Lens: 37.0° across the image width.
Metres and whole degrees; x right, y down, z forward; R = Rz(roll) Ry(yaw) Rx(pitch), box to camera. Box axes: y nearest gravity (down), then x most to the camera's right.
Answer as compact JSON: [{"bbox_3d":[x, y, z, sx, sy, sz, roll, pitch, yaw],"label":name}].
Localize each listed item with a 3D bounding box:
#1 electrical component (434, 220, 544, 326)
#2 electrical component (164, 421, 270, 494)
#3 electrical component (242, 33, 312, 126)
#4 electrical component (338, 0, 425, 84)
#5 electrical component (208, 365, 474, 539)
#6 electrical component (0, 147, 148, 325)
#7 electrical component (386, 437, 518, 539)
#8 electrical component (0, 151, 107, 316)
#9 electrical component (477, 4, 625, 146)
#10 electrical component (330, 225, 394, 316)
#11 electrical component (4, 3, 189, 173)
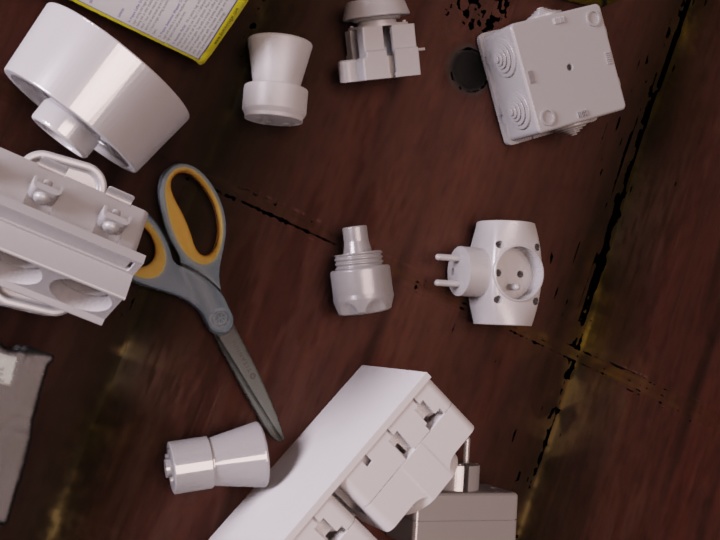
[{"bbox_3d":[0.091,0.002,0.796,0.079,0.044,0.077,3,87,-22],"label":"electrical component"},{"bbox_3d":[-0.097,0.127,0.714,0.065,0.044,0.044,-6,91,-18],"label":"electrical component"},{"bbox_3d":[-0.057,-0.130,0.737,0.045,0.045,0.055,6,86,-23],"label":"electrical component"},{"bbox_3d":[0.013,-0.164,0.768,0.066,0.048,0.055,-10,100,-23],"label":"electrical component"},{"bbox_3d":[-0.018,0.153,0.711,0.060,0.105,0.186,47,72,-15],"label":"electrical component"},{"bbox_3d":[-0.186,-0.025,0.600,0.121,0.079,0.063,24,57,-21],"label":"electrical component"},{"bbox_3d":[0.067,0.158,0.779,0.083,0.047,0.075,5,86,-23],"label":"electrical component"},{"bbox_3d":[-0.196,-0.021,0.666,0.054,0.059,0.095,15,82,-22],"label":"electrical component"},{"bbox_3d":[0.148,-0.150,0.823,0.100,0.048,0.099,-18,95,-23],"label":"electrical component"},{"bbox_3d":[0.000,0.000,0.758,0.043,0.043,0.062,-7,90,-23],"label":"electrical component"},{"bbox_3d":[-0.166,-0.104,0.659,0.108,0.108,0.060,39,80,-17],"label":"electrical component"}]
